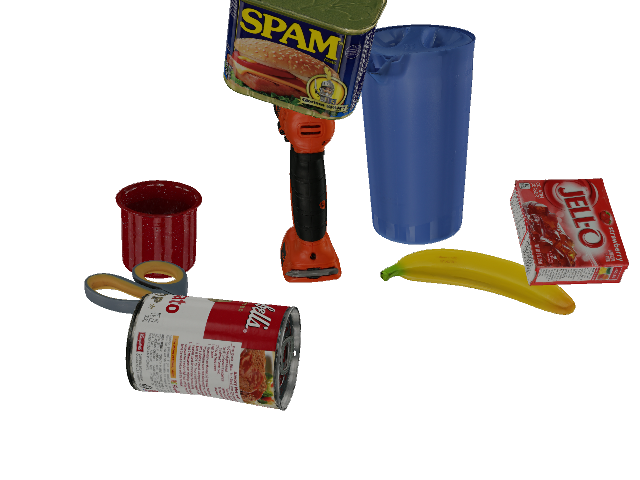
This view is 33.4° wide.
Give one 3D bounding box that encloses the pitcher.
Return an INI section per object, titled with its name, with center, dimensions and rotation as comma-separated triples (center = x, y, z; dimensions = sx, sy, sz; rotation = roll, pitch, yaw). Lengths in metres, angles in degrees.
[pitcher]
center = 0.119, -0.127, 1.249
dimensions = 0.149, 0.243, 0.145
rotation = -5, 25, -5

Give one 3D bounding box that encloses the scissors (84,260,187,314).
[scissors]
center = -0.102, 0.053, 0.889
dimensions = 0.202, 0.016, 0.096
rotation = 13, 26, 22

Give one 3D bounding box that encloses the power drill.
[power drill]
center = -0.017, -0.066, 1.043
dimensions = 0.057, 0.188, 0.184
rotation = -5, 20, -3

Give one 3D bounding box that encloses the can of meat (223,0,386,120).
[can of meat]
center = -0.014, -0.136, 0.719
dimensions = 0.102, 0.057, 0.084
rotation = 19, -41, 6

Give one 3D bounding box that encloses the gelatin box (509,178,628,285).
[gelatin box]
center = 0.194, -0.008, 0.838
dimensions = 0.073, 0.089, 0.030
rotation = -1, -37, -4

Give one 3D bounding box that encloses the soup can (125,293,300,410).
[soup can]
center = -0.069, 0.072, 0.705
dimensions = 0.102, 0.068, 0.068
rotation = 5, 1, 10

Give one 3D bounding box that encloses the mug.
[mug]
center = -0.185, -0.016, 1.182
dimensions = 0.093, 0.081, 0.117
rotation = -15, 33, -33

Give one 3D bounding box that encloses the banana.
[banana]
center = 0.164, 0.041, 1.106
dimensions = 0.198, 0.037, 0.069
rotation = 8, 39, 11
